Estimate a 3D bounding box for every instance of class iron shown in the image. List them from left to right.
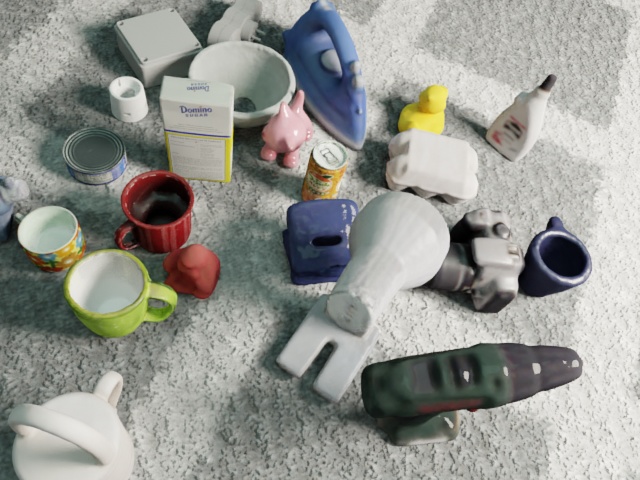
[{"bbox_3d":[0.029,-0.288,0.942,0.119,0.141,0.258,-16,64,-19],"label":"iron"}]

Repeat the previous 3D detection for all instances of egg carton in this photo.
[{"bbox_3d":[0.179,-0.116,0.914,0.150,0.069,0.107,12,58,-4],"label":"egg carton"}]

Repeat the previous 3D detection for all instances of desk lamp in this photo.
[{"bbox_3d":[0.054,0.068,0.696,0.118,0.213,0.203,32,59,8],"label":"desk lamp"}]

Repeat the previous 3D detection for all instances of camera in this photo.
[{"bbox_3d":[0.210,0.021,0.822,0.137,0.101,0.143,5,59,-8],"label":"camera"}]

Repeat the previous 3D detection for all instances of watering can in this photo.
[{"bbox_3d":[-0.247,0.211,0.564,0.101,0.194,0.173,3,59,-9],"label":"watering can"}]

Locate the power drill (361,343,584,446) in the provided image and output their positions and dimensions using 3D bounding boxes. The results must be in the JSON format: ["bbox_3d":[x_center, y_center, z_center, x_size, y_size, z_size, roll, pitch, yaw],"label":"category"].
[{"bbox_3d":[0.150,0.175,0.656,0.230,0.208,0.075,-2,60,-12],"label":"power drill"}]

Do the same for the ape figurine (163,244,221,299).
[{"bbox_3d":[-0.164,0.034,0.744,0.076,0.092,0.077,-28,69,-24],"label":"ape figurine"}]

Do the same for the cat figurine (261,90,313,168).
[{"bbox_3d":[-0.048,-0.173,0.874,0.067,0.118,0.128,19,58,1],"label":"cat figurine"}]

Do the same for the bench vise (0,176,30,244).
[{"bbox_3d":[-0.470,-0.078,0.673,0.208,0.220,0.121,-20,66,-21],"label":"bench vise"}]

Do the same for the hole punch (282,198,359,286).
[{"bbox_3d":[0.007,0.003,0.797,0.109,0.091,0.101,-6,61,-14],"label":"hole punch"}]

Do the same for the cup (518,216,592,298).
[{"bbox_3d":[0.332,0.032,0.843,0.092,0.095,0.118,10,59,-5],"label":"cup"}]

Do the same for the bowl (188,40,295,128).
[{"bbox_3d":[-0.126,-0.237,0.921,0.167,0.075,0.167,5,59,-8],"label":"bowl"}]

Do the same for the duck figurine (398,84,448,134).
[{"bbox_3d":[0.181,-0.220,0.966,0.077,0.086,0.105,37,60,11],"label":"duck figurine"}]

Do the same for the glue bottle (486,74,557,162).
[{"bbox_3d":[0.338,-0.207,0.938,0.078,0.173,0.037,42,61,14],"label":"glue bottle"}]
